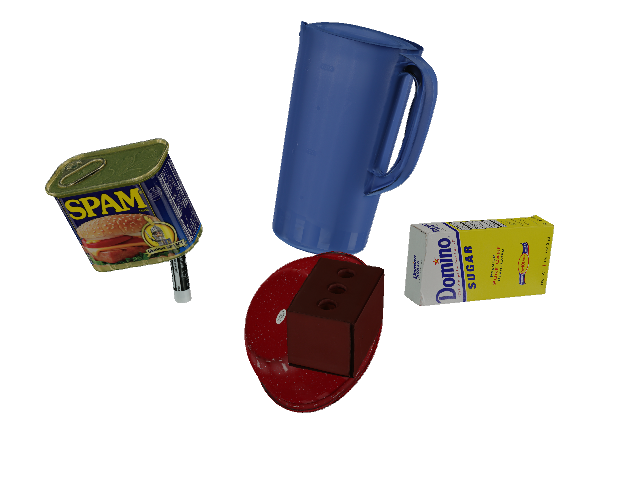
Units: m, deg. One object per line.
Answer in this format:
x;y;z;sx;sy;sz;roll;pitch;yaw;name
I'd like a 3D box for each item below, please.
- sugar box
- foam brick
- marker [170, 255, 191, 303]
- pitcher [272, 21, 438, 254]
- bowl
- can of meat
0.190;0.024;1.274;0.176;0.093;0.048;-6;20;-24;sugar box
0.012;0.056;0.791;0.053;0.051;0.078;9;33;16;foam brick
-0.159;0.012;1.179;0.020;0.121;0.020;-4;23;1;marker
0.029;-0.107;1.152;0.145;0.243;0.149;10;17;-7;pitcher
-0.020;0.078;1.007;0.162;0.162;0.055;0;-20;44;bowl
-0.155;-0.026;0.856;0.102;0.084;0.057;-9;35;19;can of meat
